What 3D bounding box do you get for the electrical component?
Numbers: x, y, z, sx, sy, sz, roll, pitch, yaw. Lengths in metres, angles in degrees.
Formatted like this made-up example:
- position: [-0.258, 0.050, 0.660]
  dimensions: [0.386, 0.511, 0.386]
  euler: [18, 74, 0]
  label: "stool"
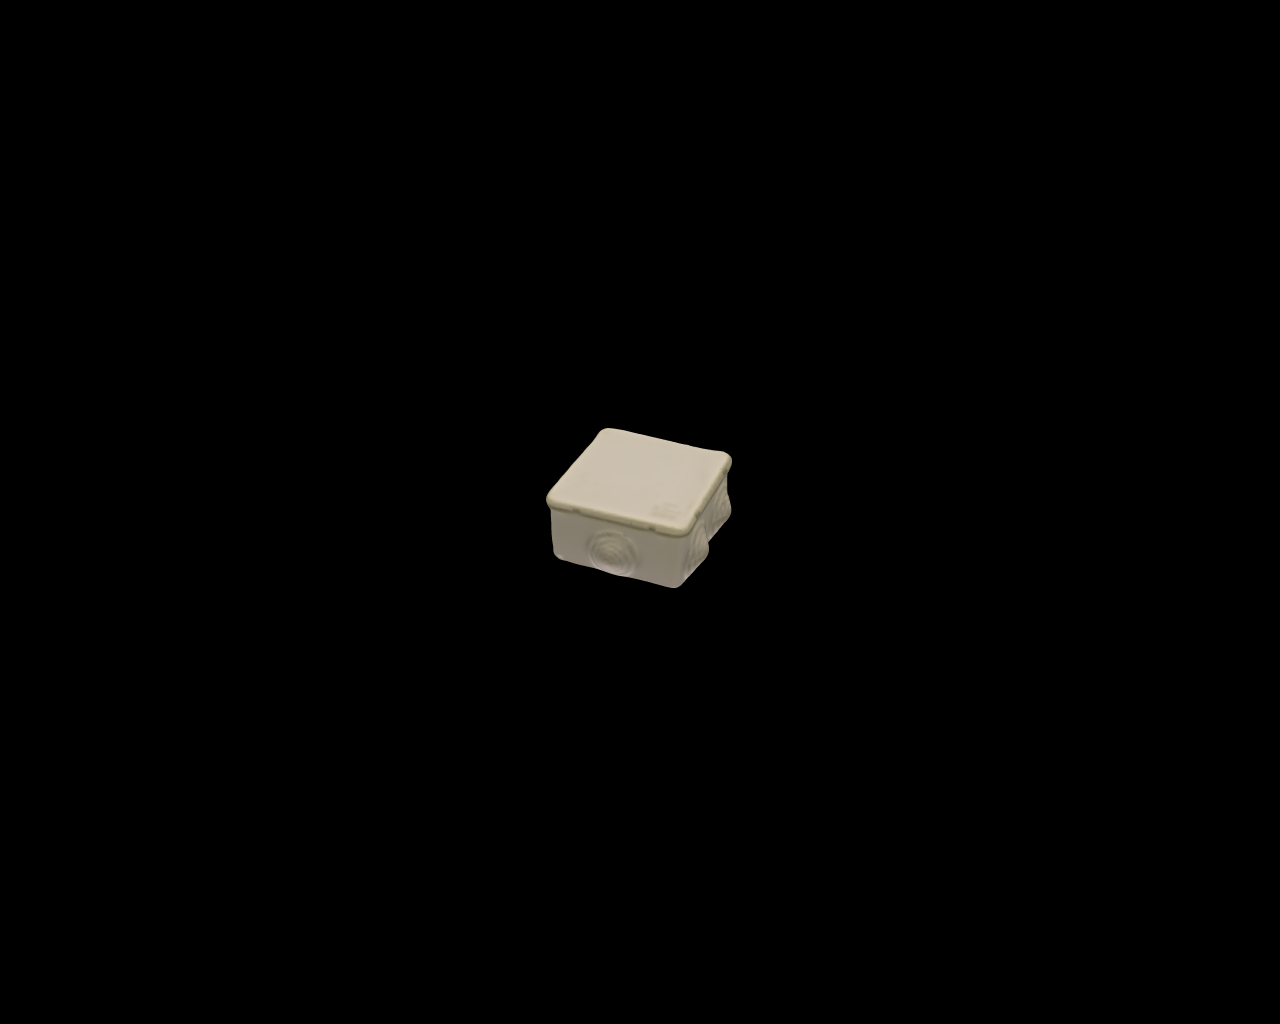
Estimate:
- position: [0.001, -0.003, 0.650]
  dimensions: [0.100, 0.048, 0.100]
  euler: [13, 38, 18]
  label: "electrical component"
